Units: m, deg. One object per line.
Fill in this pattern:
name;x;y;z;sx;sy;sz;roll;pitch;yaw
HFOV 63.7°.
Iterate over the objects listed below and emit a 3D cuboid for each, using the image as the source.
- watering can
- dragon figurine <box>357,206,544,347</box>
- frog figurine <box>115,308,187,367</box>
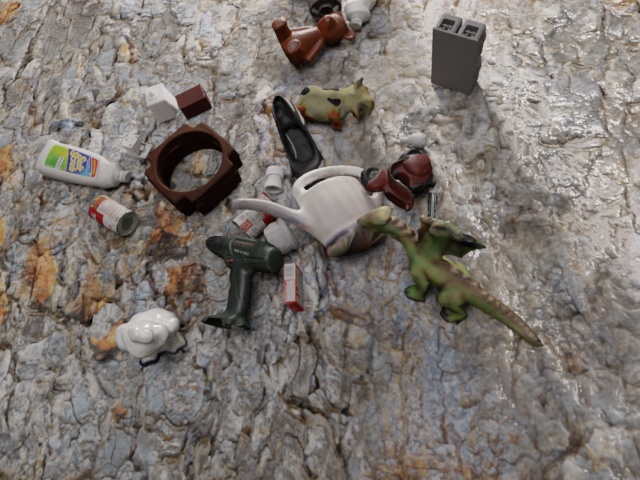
watering can;0.003;-0.057;1.124;0.350;0.101;0.228;-19;61;-23
dragon figurine;0.253;0.053;0.983;0.413;0.238;0.124;28;70;23
frog figurine;-0.364;0.192;1.070;0.137;0.156;0.125;-7;64;8
